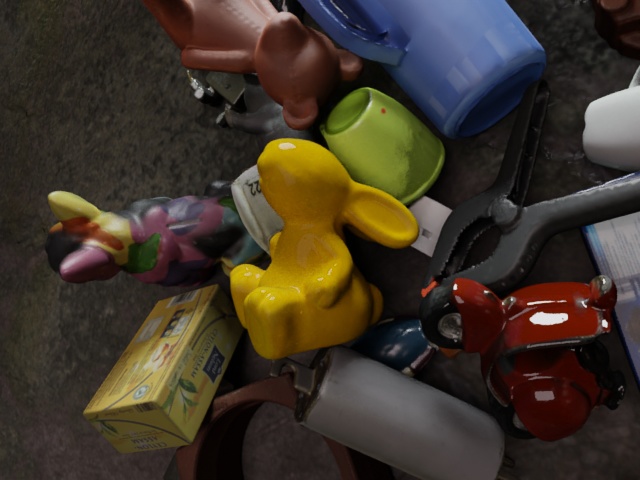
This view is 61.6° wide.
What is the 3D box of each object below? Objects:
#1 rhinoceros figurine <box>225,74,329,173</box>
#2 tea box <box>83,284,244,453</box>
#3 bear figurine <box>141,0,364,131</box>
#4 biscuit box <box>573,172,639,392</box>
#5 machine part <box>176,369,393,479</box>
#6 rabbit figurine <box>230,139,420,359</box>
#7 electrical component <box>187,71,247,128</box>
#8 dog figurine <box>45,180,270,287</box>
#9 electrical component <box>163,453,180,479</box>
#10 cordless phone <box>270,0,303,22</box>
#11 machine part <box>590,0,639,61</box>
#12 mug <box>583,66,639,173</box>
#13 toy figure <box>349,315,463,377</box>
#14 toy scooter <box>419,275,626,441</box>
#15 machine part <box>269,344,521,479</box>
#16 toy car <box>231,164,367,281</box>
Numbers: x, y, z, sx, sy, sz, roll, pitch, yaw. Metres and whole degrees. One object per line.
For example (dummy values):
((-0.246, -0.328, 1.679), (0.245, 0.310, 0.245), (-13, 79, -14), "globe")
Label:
((-0.041, -0.140, 0.595), (0.112, 0.073, 0.190), (-15, 78, 26), "rhinoceros figurine")
((-0.157, 0.132, 0.574), (0.098, 0.170, 0.068), (-16, 120, 26), "tea box")
((-0.063, -0.198, 0.509), (0.196, 0.131, 0.120), (35, 72, 28), "bear figurine")
((0.263, 0.051, 0.428), (0.059, 0.062, 0.202), (-19, 77, 23), "biscuit box")
((-0.035, 0.243, 0.547), (0.201, 0.087, 0.201), (-28, 73, 23), "machine part")
((-0.001, -0.001, 0.457), (0.162, 0.122, 0.173), (-8, 97, -7), "rabbit figurine")
((-0.113, -0.198, 0.653), (0.102, 0.045, 0.078), (-45, 66, 16), "electrical component")
((-0.170, -0.006, 0.567), (0.192, 0.219, 0.108), (-17, 81, 25), "dog figurine")
((-0.152, 0.282, 0.637), (0.063, 0.021, 0.094), (29, 97, 26), "electrical component")
((-0.011, -0.314, 0.606), (0.147, 0.088, 0.184), (8, 100, 27), "cordless phone")
((0.306, -0.240, 0.440), (0.180, 0.056, 0.179), (-3, 82, 26), "machine part")
((0.273, -0.100, 0.430), (0.107, 0.081, 0.109), (2, 93, 37), "mug")
((0.098, 0.090, 0.511), (0.154, 0.057, 0.064), (-30, 75, 17), "toy figure")
((0.177, 0.086, 0.416), (0.135, 0.075, 0.183), (-28, 116, 32), "toy scooter")
((0.068, 0.154, 0.465), (0.243, 0.079, 0.079), (25, 98, -6), "machine part")
((-0.016, 0.012, 0.549), (0.073, 0.056, 0.201), (-27, 97, 19), "toy car")
